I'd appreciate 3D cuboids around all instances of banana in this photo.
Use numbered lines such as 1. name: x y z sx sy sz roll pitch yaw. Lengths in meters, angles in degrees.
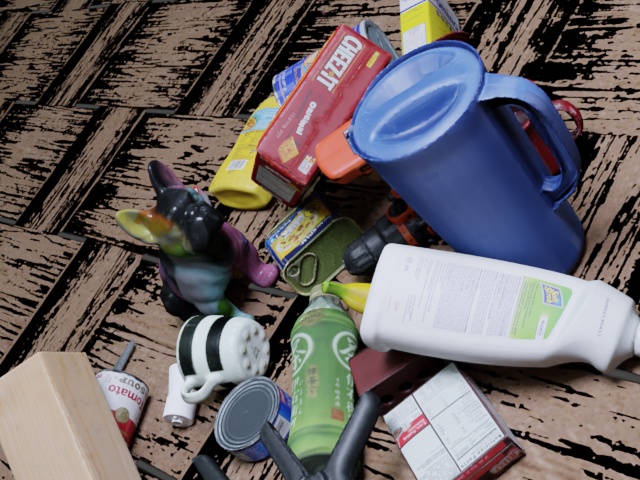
1. banana: 0.101 0.069 1.039 0.198 0.069 0.037 7 93 26

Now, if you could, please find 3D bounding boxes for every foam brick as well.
1. foam brick: 0.076 0.124 1.023 0.078 0.053 0.051 -36 37 14

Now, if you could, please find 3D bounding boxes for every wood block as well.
1. wood block: -0.267 0.231 1.139 0.091 0.090 0.206 -33 72 17

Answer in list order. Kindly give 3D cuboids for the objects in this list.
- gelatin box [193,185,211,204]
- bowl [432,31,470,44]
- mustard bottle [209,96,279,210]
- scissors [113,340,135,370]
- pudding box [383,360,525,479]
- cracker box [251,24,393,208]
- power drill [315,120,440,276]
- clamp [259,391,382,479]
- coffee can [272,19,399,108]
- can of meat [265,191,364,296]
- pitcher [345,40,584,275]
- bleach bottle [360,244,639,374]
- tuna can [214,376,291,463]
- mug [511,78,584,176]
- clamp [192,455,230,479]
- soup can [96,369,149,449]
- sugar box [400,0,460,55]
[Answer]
1. gelatin box: -0.176 -0.023 1.433 0.073 0.030 0.089 -39 36 6
2. bowl: 0.112 -0.143 1.122 0.162 0.162 0.055 -41 76 5
3. mustard bottle: -0.067 -0.131 1.405 0.096 0.058 0.191 1 56 46
4. scissors: -0.270 0.218 1.303 0.201 0.016 0.096 -53 38 -11
5. pudding box: 0.116 0.174 0.949 0.090 0.039 0.113 -39 39 6
6. cracker box: -0.007 -0.130 1.173 0.164 0.072 0.214 -57 2 -7
7. power drill: 0.071 -0.051 1.088 0.184 0.187 0.057 -36 52 9
8. clamp: 0.009 0.209 0.920 0.120 0.039 0.171 -30 46 19
9. coffee can: 0.026 -0.197 1.341 0.140 0.102 0.103 -28 39 22
10. can of meat: -0.008 0.002 1.222 0.102 0.057 0.084 -43 34 3
11. pitcher: 0.151 -0.055 0.961 0.145 0.242 0.149 -43 36 3
12. bleach bottle: 0.168 0.072 0.931 0.251 0.068 0.102 11 77 24
13. tuna can: -0.068 0.188 1.117 0.086 0.033 0.086 -26 40 24
14. mug: 0.212 -0.109 1.090 0.117 0.081 0.093 -20 43 31
15. clamp: -0.076 0.276 1.038 0.210 0.036 0.164 -14 45 32
16. soup can: -0.246 0.210 1.243 0.069 0.068 0.102 -13 47 37
17. sugar box: 0.136 -0.234 1.278 0.048 0.093 0.176 -22 43 26
